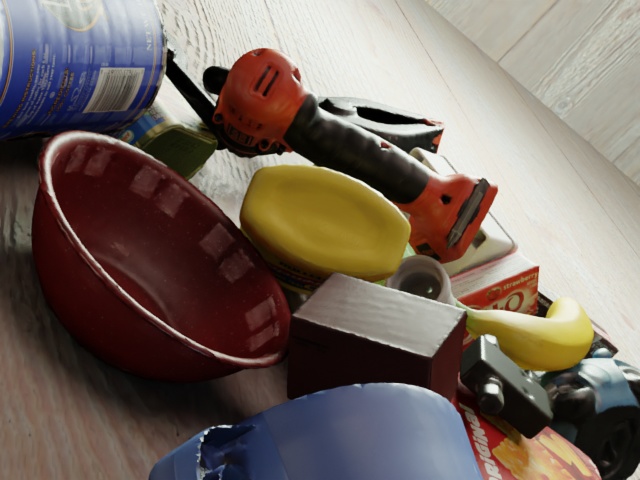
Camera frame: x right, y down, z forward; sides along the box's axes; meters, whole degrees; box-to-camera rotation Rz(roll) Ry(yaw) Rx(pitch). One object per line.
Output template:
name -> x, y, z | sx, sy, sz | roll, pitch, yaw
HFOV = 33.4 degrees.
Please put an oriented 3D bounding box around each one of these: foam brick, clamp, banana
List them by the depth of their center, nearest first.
foam brick -> 0.029, 0.058, 0.537 | 0.078, 0.053, 0.051 | 16, 31, 23
banana -> 0.159, 0.063, 0.761 | 0.197, 0.037, 0.070 | 8, 42, -55
clamp -> -0.136, -0.143, 0.824 | 0.120, 0.039, 0.172 | 36, 13, -48
clamp -> 0.011, -0.096, 0.894 | 0.209, 0.036, 0.164 | 9, 24, -15

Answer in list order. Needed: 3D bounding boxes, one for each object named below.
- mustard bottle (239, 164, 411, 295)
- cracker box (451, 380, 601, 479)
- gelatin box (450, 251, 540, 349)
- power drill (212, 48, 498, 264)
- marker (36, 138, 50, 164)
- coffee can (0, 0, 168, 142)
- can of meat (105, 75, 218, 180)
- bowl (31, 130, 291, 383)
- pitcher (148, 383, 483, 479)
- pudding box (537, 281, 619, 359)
mustard bottle -> -0.005, 0.001, 0.684 | 0.096, 0.058, 0.192 | 19, -9, -3
cracker box -> 0.087, 0.143, 0.625 | 0.213, 0.072, 0.164 | 36, 20, -19
gelatin box -> 0.126, 0.058, 0.824 | 0.089, 0.073, 0.030 | -20, 36, -23
power drill -> 0.014, -0.050, 0.712 | 0.187, 0.057, 0.184 | 29, -6, -4
marker -> -0.115, -0.025, 0.647 | 0.121, 0.020, 0.020 | 32, 22, -32
coffee can -> -0.162, -0.103, 0.565 | 0.103, 0.103, 0.140 | 48, 25, 12
can of meat -> -0.120, -0.081, 0.688 | 0.084, 0.057, 0.102 | 51, 10, 13
bowl -> -0.090, 0.019, 0.547 | 0.162, 0.055, 0.162 | 39, 19, -16
pitcher -> 0.026, 0.174, 0.352 | 0.149, 0.145, 0.243 | -4, 45, -22
pudding box -> 0.183, 0.090, 0.909 | 0.113, 0.090, 0.039 | 35, 19, -24
